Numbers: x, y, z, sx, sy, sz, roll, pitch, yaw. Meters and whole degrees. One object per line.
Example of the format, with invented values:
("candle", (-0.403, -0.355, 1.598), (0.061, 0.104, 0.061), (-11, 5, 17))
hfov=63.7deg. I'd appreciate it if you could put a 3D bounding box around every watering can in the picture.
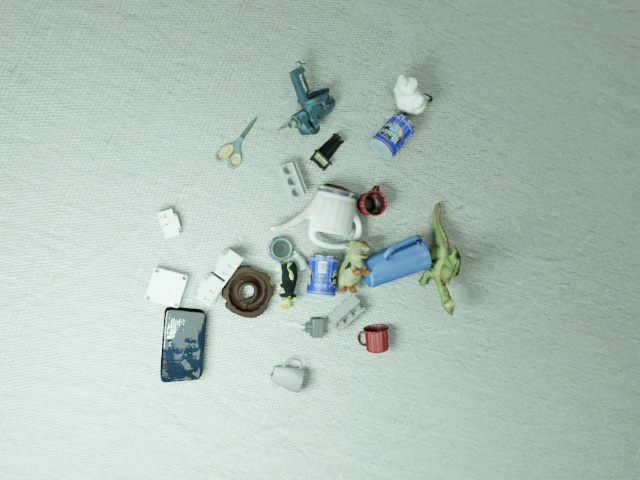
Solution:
("watering can", (0.005, -0.090, 1.792), (0.346, 0.104, 0.225), (13, 86, -24))

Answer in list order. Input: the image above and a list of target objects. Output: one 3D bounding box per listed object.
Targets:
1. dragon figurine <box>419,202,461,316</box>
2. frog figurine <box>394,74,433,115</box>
("dragon figurine", (0.459, 0.065, 1.871), (0.122, 0.243, 0.410), (1, 91, -13))
("frog figurine", (0.325, -0.528, 1.881), (0.121, 0.159, 0.139), (-47, 67, 17))
